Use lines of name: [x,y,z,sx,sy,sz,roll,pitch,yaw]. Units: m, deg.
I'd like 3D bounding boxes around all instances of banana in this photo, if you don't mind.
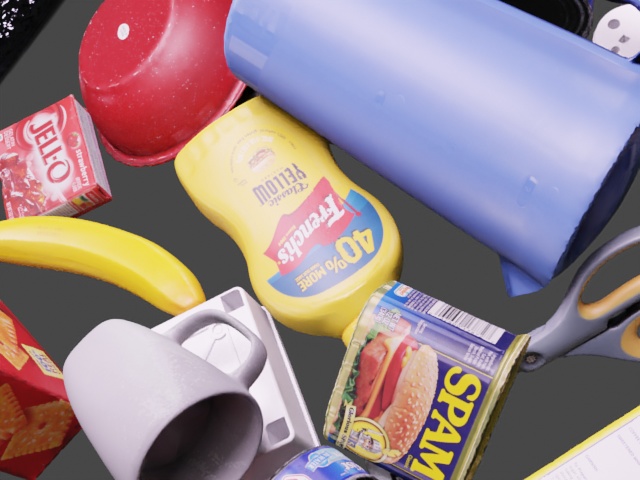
banana: [-0.155,0.016,0.724,0.198,0.037,0.069,10,37,19]

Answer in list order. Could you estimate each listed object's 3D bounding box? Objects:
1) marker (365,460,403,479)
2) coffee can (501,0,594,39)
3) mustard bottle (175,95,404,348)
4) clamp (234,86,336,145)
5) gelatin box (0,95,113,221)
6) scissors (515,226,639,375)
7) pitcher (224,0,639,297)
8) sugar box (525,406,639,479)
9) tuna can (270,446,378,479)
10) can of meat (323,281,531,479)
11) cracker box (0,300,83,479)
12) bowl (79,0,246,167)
marker: [0.056,0.173,0.591,0.020,0.020,0.121,-27,60,7]
coffee can: [0.130,-0.202,0.690,0.103,0.102,0.140,2,68,21]
mustard bottle: [-0.004,0.001,0.662,0.096,0.058,0.192,-32,69,-8]
clamp: [-0.015,-0.107,0.739,0.172,0.039,0.120,37,96,31]
gelatin box: [-0.199,-0.054,0.787,0.073,0.030,0.089,-25,61,8]
scissors: [0.138,0.069,0.602,0.202,0.096,0.016,-47,22,28]
pitcher: [0.072,-0.096,0.612,0.243,0.145,0.149,32,68,16]
sugar box: [0.179,0.134,0.549,0.176,0.048,0.093,-31,59,1]
tuna can: [-0.006,0.156,0.584,0.034,0.086,0.086,32,80,31]
can of meat: [0.056,0.082,0.583,0.084,0.057,0.102,25,114,16]
cracker box: [-0.255,0.051,0.652,0.072,0.213,0.164,-48,59,-5]
bowl: [-0.119,-0.135,0.757,0.162,0.055,0.162,-18,58,31]
